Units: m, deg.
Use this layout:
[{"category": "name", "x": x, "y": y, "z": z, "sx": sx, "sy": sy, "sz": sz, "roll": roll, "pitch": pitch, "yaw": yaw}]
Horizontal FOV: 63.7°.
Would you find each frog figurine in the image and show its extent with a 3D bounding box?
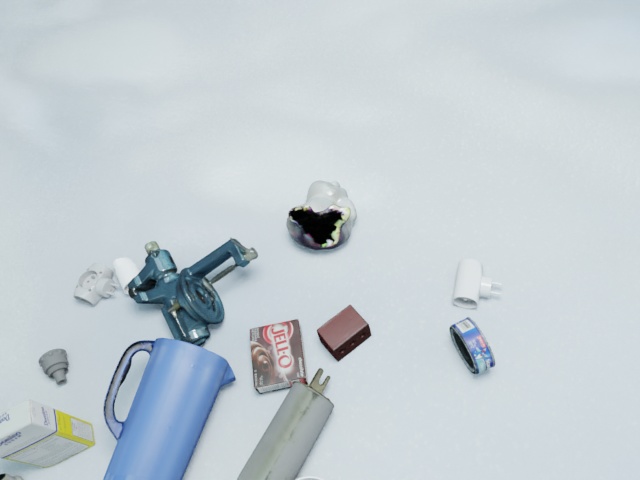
[{"category": "frog figurine", "x": 0.003, "y": -0.052, "z": 1.035, "sx": 0.137, "sy": 0.121, "sz": 0.162, "roll": -19, "pitch": 19, "yaw": 8}]
